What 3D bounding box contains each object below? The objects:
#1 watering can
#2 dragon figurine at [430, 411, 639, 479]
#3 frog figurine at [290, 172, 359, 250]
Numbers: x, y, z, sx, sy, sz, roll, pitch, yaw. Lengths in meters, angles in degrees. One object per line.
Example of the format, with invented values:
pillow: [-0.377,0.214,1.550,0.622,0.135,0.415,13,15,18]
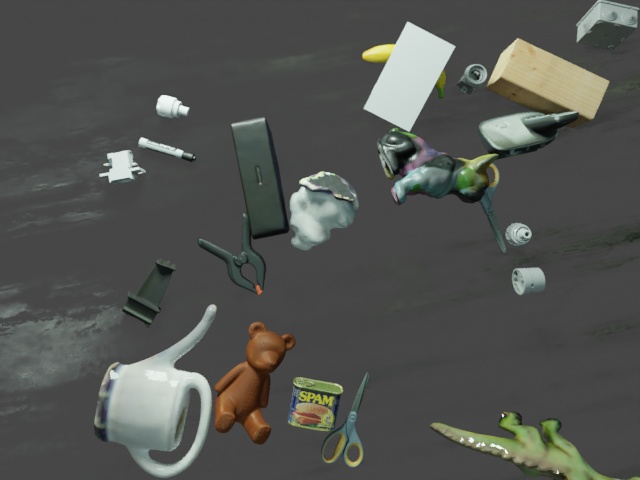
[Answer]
watering can: [-0.320,0.289,1.019,0.224,0.104,0.348,8,88,0]
dragon figurine: [0.432,0.437,0.972,0.410,0.243,0.122,8,94,-3]
frog figurine: [0.003,-0.053,1.062,0.137,0.125,0.156,10,125,-10]
